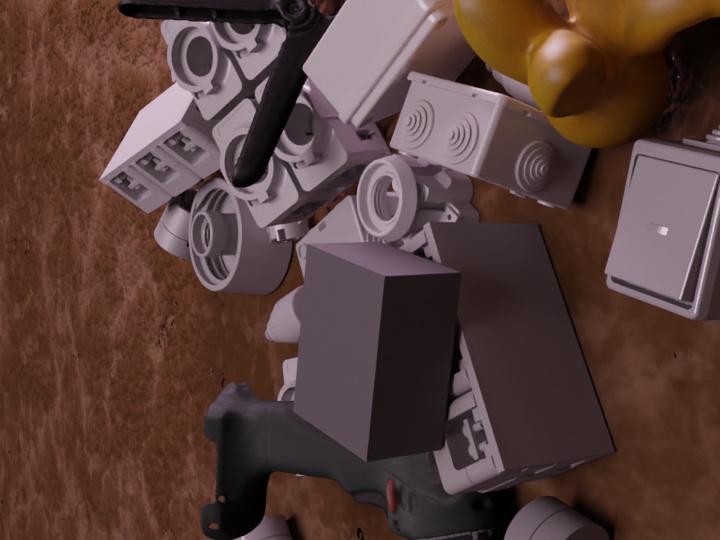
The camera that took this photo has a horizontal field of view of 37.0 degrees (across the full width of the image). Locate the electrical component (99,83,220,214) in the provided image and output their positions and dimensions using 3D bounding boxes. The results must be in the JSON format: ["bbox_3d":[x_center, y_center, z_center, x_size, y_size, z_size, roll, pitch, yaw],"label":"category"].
[{"bbox_3d":[-0.152,-0.116,0.943,0.150,0.062,0.089,-22,38,48],"label":"electrical component"}]

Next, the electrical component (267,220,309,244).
[{"bbox_3d":[-0.062,-0.047,0.888,0.040,0.040,0.046,-14,86,54],"label":"electrical component"}]

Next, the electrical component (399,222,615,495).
[{"bbox_3d":[0.078,0.052,0.647,0.062,0.089,0.150,-39,60,48],"label":"electrical component"}]

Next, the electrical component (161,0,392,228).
[{"bbox_3d":[-0.071,-0.138,0.823,0.105,0.060,0.186,-35,77,36],"label":"electrical component"}]

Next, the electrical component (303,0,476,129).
[{"bbox_3d":[0.035,-0.154,0.681,0.056,0.109,0.108,51,135,10],"label":"electrical component"}]

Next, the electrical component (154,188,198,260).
[{"bbox_3d":[-0.160,-0.045,1.014,0.055,0.055,0.047,54,128,39],"label":"electrical component"}]

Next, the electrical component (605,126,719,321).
[{"bbox_3d":[0.169,-0.028,0.542,0.062,0.061,0.096,25,111,52],"label":"electrical component"}]

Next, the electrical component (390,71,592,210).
[{"bbox_3d":[0.078,-0.076,0.639,0.100,0.100,0.048,28,101,51],"label":"electrical component"}]

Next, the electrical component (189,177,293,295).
[{"bbox_3d":[-0.112,-0.031,0.939,0.108,0.060,0.108,2,92,55],"label":"electrical component"}]

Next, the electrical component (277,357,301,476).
[{"bbox_3d":[-0.027,0.110,0.827,0.050,0.056,0.089,-18,76,54],"label":"electrical component"}]

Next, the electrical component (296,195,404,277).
[{"bbox_3d":[0.000,0.000,0.793,0.100,0.048,0.099,-40,59,48],"label":"electrical component"}]

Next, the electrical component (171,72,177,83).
[{"bbox_3d":[-0.134,-0.199,0.966,0.096,0.061,0.061,-28,68,52],"label":"electrical component"}]

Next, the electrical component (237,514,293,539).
[{"bbox_3d":[-0.108,0.248,0.948,0.138,0.052,0.073,-52,51,41],"label":"electrical component"}]

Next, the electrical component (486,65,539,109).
[{"bbox_3d":[0.105,-0.118,0.647,0.078,0.040,0.040,31,115,50],"label":"electrical component"}]

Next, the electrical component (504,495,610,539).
[{"bbox_3d":[0.118,0.210,0.628,0.074,0.052,0.138,28,113,51],"label":"electrical component"}]

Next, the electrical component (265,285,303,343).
[{"bbox_3d":[-0.054,0.041,0.877,0.078,0.040,0.040,-33,64,50],"label":"electrical component"}]

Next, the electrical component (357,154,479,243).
[{"bbox_3d":[0.035,-0.048,0.734,0.078,0.057,0.058,50,130,41],"label":"electrical component"}]
